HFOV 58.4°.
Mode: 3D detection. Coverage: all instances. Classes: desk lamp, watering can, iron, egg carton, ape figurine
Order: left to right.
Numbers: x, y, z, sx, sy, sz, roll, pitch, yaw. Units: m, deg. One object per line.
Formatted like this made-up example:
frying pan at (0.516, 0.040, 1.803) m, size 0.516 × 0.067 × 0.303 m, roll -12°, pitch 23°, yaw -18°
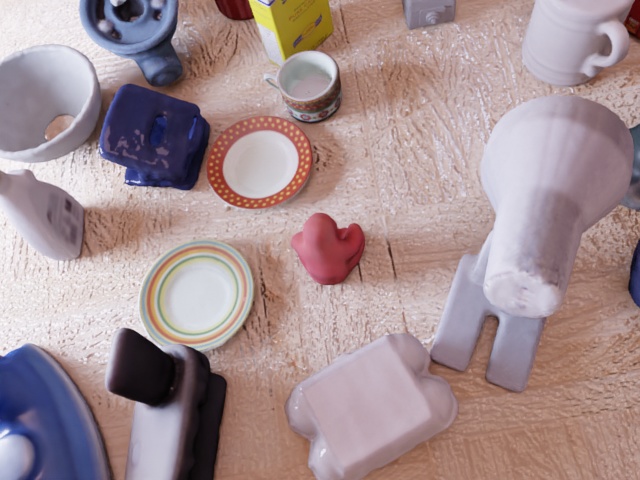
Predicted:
iron at (-0.287, 0.200, 0.530) m, size 0.118 × 0.141 × 0.258 m, roll -24°, pitch 66°, yaw -2°
ape figurine at (0.005, 0.002, 0.599) m, size 0.077 × 0.092 × 0.076 m, roll 9°, pitch 69°, yaw 12°
egg carton at (0.046, 0.157, 0.541) m, size 0.150 × 0.069 × 0.107 m, roll -30°, pitch 67°, yaw -5°
desk lamp at (0.181, 0.011, 0.504) m, size 0.117 × 0.214 × 0.203 m, roll 17°, pitch 71°, yaw 15°
watering can at (0.281, -0.271, 0.619) m, size 0.101 × 0.194 × 0.172 m, roll -40°, pitch 68°, yaw -9°

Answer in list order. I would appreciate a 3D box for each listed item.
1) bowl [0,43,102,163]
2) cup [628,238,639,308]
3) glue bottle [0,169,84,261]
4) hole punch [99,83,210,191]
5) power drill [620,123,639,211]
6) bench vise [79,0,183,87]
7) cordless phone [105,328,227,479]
bowl at (-0.345, -0.161, 0.725) m, size 0.167 × 0.075 × 0.167 m, roll -3°, pitch 67°, yaw 7°
cup at (0.344, 0.029, 0.539) m, size 0.118 × 0.095 × 0.091 m, roll -23°, pitch 66°, yaw -2°
glue bottle at (-0.314, -0.040, 0.617) m, size 0.037 × 0.173 × 0.078 m, roll -7°, pitch 67°, yaw 6°
hole punch at (-0.192, -0.123, 0.680) m, size 0.101 × 0.091 × 0.109 m, roll 5°, pitch 68°, yaw 10°
power drill at (0.347, -0.111, 0.535) m, size 0.075 × 0.209 × 0.230 m, roll 7°, pitch 69°, yaw 11°
bench vise at (-0.261, -0.315, 0.699) m, size 0.121 × 0.220 × 0.207 m, roll -44°, pitch 68°, yaw -11°
cordless phone at (-0.155, 0.157, 0.505) m, size 0.094 × 0.185 × 0.147 m, roll -3°, pitch 67°, yaw 7°
